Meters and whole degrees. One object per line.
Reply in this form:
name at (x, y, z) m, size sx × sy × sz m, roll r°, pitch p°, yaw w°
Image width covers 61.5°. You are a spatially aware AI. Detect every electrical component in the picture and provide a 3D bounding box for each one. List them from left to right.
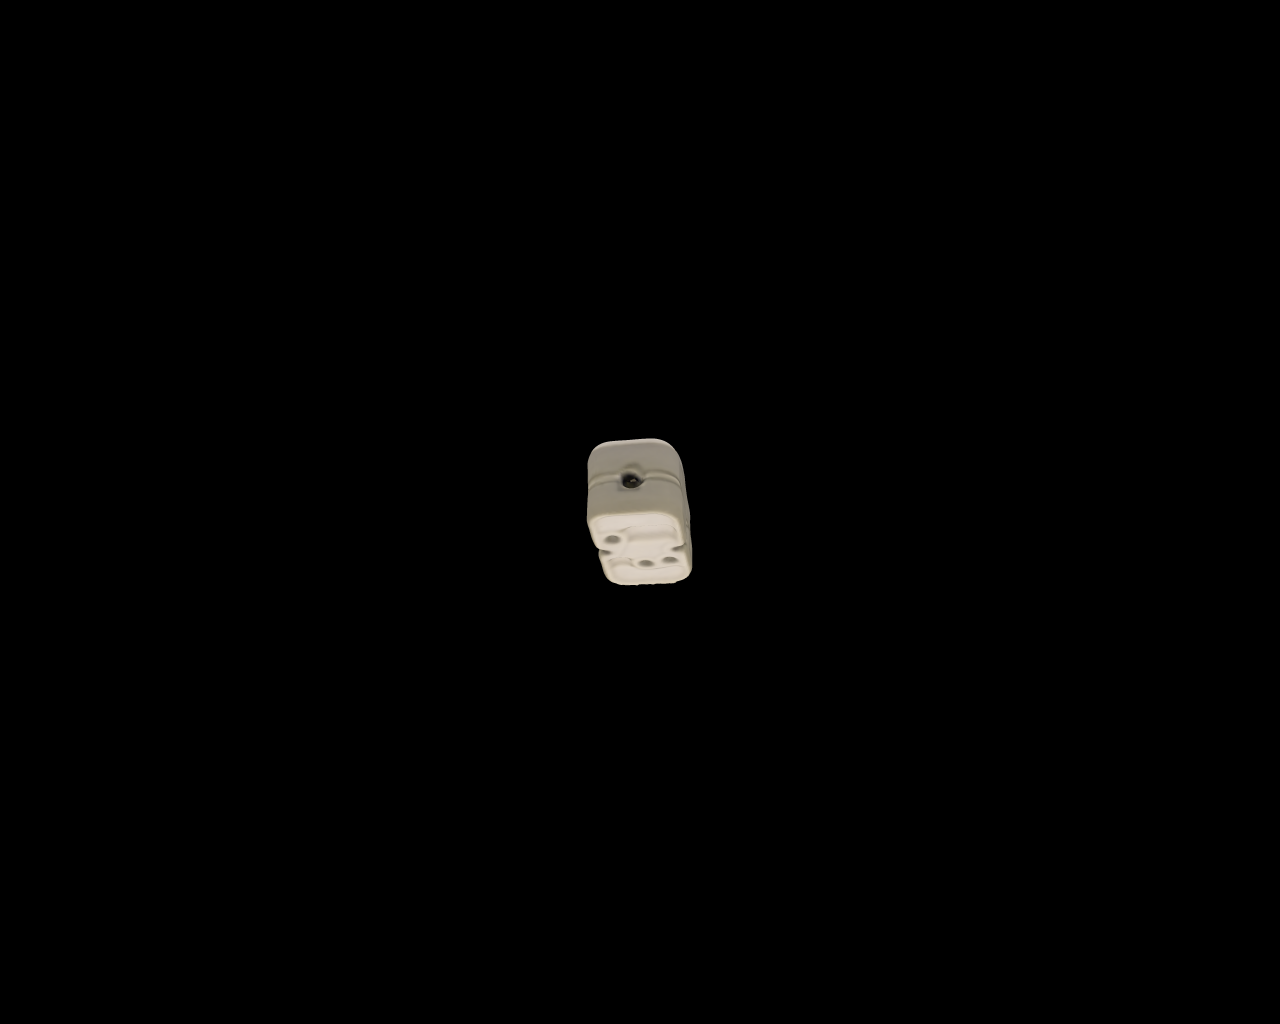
electrical component at (0.001, -0.003, 0.650) m, size 0.054 × 0.059 × 0.095 m, roll -4°, pitch -29°, yaw 7°
